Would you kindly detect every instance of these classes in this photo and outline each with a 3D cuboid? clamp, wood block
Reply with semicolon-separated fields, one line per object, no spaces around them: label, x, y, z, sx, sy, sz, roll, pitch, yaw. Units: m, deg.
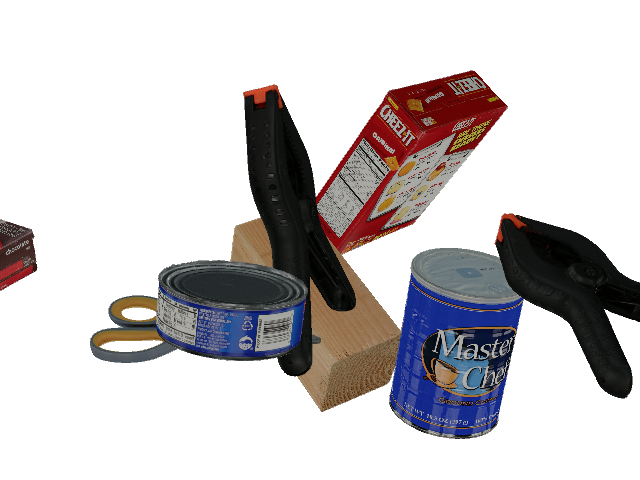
clamp;-0.018;-0.015;0.826;0.036;0.210;0.164;-11;4;16
clamp;0.196;0.035;0.748;0.120;0.039;0.172;-8;43;-32
wood block;-0.009;0.069;1.156;0.090;0.090;0.206;-19;53;-26

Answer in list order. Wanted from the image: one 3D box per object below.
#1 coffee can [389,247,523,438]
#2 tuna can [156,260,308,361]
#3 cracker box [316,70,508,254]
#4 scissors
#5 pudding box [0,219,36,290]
coffee can;0.122;0.090;0.956;0.103;0.140;0.103;6;22;-3
tuna can;-0.051;0.039;0.614;0.086;0.034;0.086;6;14;-2
cracker box;0.092;-0.088;1.219;0.163;0.072;0.214;-22;-25;-45
scissors;-0.108;0.075;0.970;0.201;0.016;0.096;-6;34;-13
pudding box;-0.272;0.011;0.753;0.114;0.039;0.089;14;30;29
